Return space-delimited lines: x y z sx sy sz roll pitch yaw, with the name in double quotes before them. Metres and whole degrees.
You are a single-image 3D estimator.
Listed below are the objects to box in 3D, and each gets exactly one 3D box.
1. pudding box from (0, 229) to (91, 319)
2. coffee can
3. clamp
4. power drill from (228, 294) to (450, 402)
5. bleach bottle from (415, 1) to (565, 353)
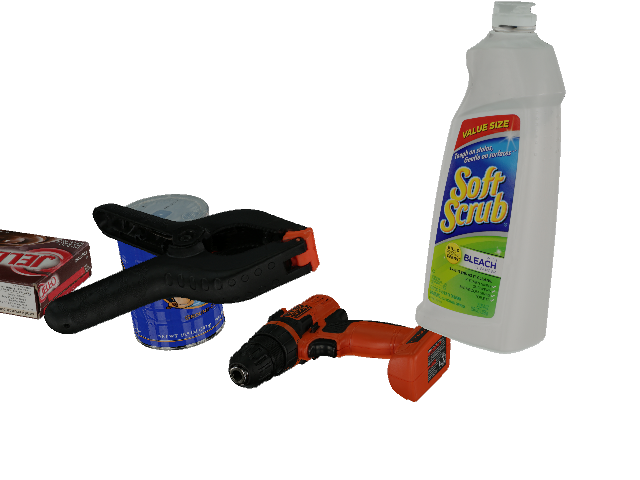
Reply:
"pudding box" -0.269 0.027 0.922 0.114 0.039 0.090 6 23 17
"coffee can" -0.163 0.033 1.162 0.103 0.140 0.103 -5 26 2
"clamp" -0.090 0.018 0.679 0.172 0.039 0.120 -1 43 20
"power drill" 0.023 0.110 1.070 0.188 0.057 0.184 9 23 28
"bleach bottle" 0.128 -0.049 0.791 0.067 0.251 0.103 -14 22 -42
